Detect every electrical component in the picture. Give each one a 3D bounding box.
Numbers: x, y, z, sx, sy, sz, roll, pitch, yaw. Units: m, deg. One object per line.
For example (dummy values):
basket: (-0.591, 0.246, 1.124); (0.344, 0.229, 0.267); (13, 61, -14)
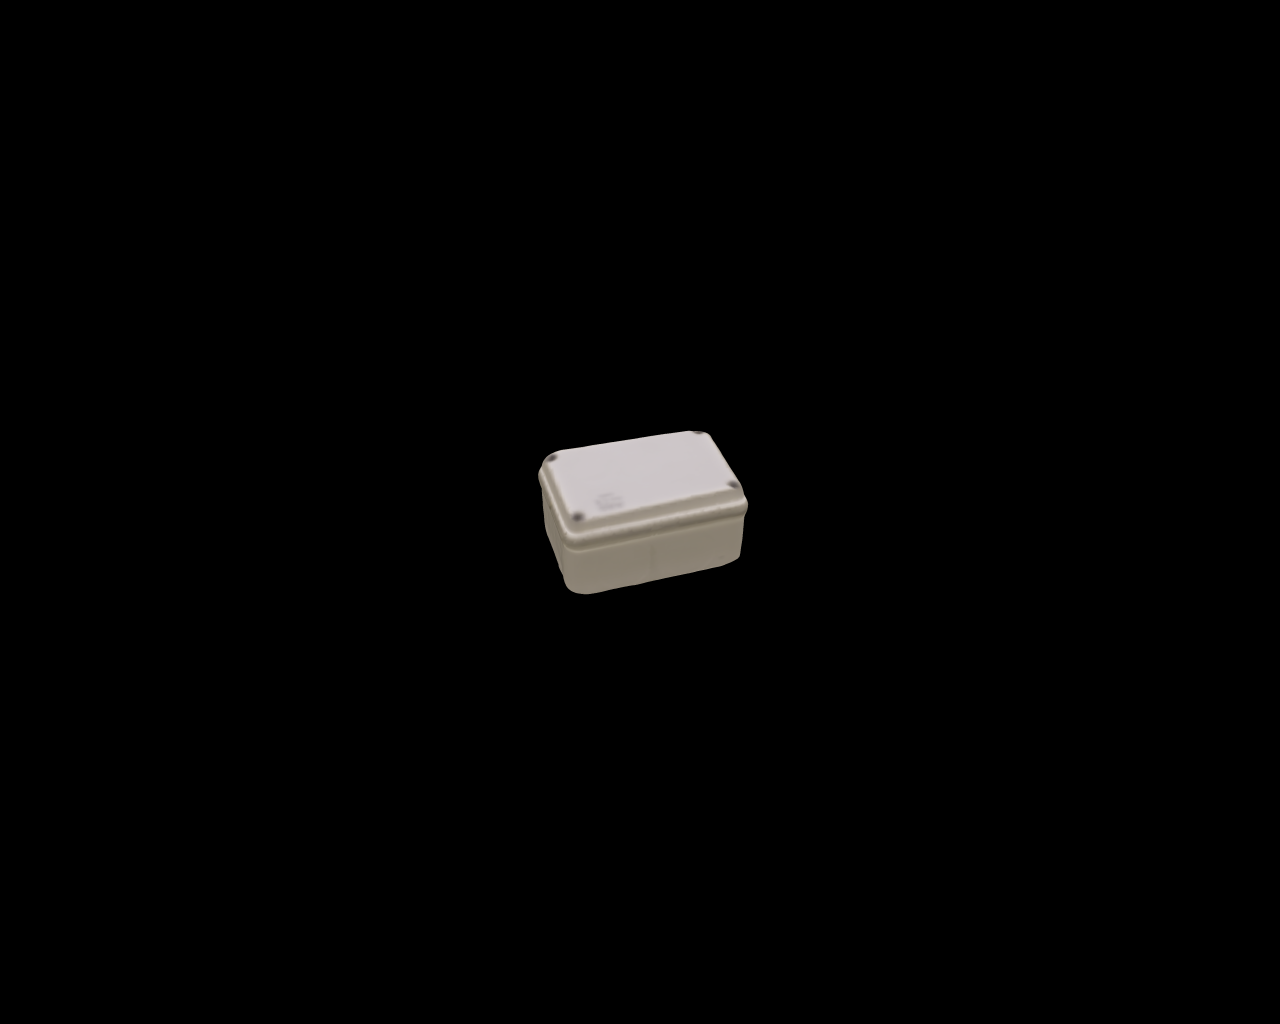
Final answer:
electrical component: (0.001, -0.003, 0.650); (0.113, 0.057, 0.078); (-11, 39, -13)
